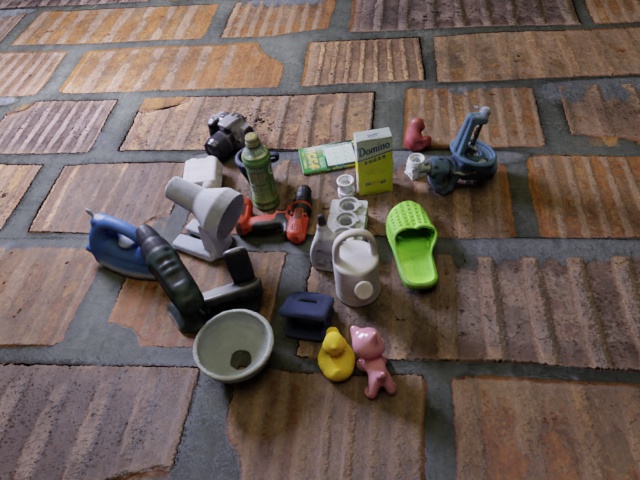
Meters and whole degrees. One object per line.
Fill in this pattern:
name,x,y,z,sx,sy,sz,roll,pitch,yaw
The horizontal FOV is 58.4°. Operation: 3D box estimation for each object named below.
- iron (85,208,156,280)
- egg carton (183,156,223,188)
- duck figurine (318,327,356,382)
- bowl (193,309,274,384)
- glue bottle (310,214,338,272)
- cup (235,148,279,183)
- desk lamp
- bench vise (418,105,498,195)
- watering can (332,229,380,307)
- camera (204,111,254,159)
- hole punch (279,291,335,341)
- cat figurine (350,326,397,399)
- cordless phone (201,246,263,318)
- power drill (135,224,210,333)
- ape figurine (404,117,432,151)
iron,-0.451,0.005,1.373,0.257,0.142,0.119,18,53,22
egg carton,-0.318,-0.165,1.558,0.107,0.069,0.150,-8,48,1
duck figurine,0.031,0.224,1.149,0.077,0.086,0.104,-9,48,0
bowl,-0.171,0.230,1.179,0.167,0.075,0.167,-4,48,4
glue bottle,0.012,0.005,1.291,0.078,0.173,0.037,9,50,16
cup,-0.163,-0.196,1.548,0.117,0.095,0.091,-10,48,-2
desk lamp,-0.272,-0.049,1.350,0.202,0.214,0.118,17,52,21
bench vise,0.352,-0.215,1.413,0.208,0.220,0.121,-29,51,-18
watering can,0.081,0.054,1.224,0.101,0.194,0.172,-27,50,-16
camera,-0.281,-0.305,1.658,0.142,0.101,0.137,27,57,28
hole punch,-0.028,0.149,1.221,0.108,0.091,0.101,5,49,12
cat figurine,0.103,0.227,1.116,0.067,0.118,0.127,-16,48,-7
cordless phone,-0.204,0.085,1.239,0.148,0.185,0.094,-20,49,-10
power drill,-0.312,0.096,1.228,0.076,0.209,0.228,-32,52,-20
ape figurine,0.269,-0.298,1.585,0.076,0.092,0.077,-18,48,-8
